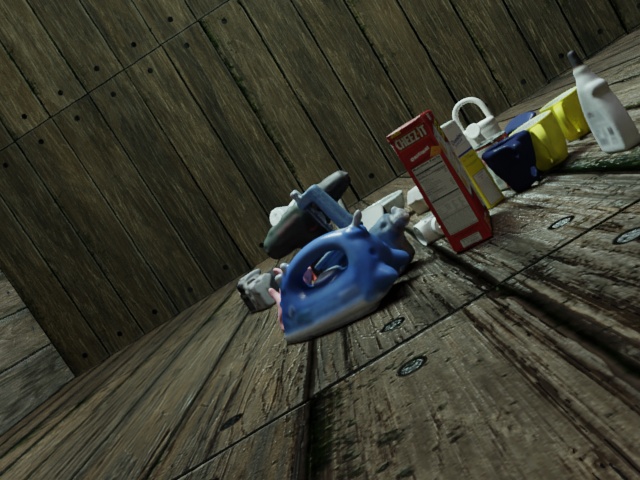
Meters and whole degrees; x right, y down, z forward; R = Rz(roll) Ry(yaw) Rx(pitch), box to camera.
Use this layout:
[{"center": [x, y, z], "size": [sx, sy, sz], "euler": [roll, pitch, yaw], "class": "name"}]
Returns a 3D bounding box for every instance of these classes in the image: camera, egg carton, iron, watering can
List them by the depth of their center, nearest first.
[{"center": [0.008, 0.063, 0.923], "size": [0.257, 0.141, 0.119], "euler": [-30, 5, 26], "class": "iron"}, {"center": [0.293, -0.124, 1.450], "size": [0.107, 0.069, 0.150], "euler": [-35, 6, -32], "class": "egg carton"}, {"center": [0.426, -0.289, 1.520], "size": [0.101, 0.194, 0.173], "euler": [-32, 5, 6], "class": "watering can"}, {"center": [-0.147, 0.121, 1.579], "size": [0.137, 0.101, 0.143], "euler": [-35, 6, -30], "class": "camera"}]

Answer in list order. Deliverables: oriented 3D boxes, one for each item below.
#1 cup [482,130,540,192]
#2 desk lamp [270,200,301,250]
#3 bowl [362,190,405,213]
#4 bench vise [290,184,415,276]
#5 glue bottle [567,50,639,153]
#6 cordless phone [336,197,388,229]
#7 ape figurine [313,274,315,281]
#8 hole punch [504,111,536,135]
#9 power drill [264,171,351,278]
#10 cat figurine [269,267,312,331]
[{"center": [0.354, -0.136, 1.022], "size": [0.091, 0.095, 0.118], "euler": [-32, 5, 5], "class": "cup"}, {"center": [-0.044, -0.013, 1.604], "size": [0.117, 0.213, 0.204], "euler": [-29, 6, 31], "class": "desk lamp"}, {"center": [0.173, -0.066, 1.593], "size": [0.167, 0.075, 0.167], "euler": [-32, 5, 3], "class": "bowl"}, {"center": [0.056, -0.023, 1.019], "size": [0.207, 0.220, 0.121], "euler": [-31, 5, 15], "class": "bench vise"}, {"center": [0.431, -0.218, 0.890], "size": [0.037, 0.173, 0.078], "euler": [-32, 5, 1], "class": "glue bottle"}, {"center": [0.090, -0.068, 1.476], "size": [0.147, 0.185, 0.094], "euler": [-29, 6, 33], "class": "cordless phone"}, {"center": [-0.006, 0.053, 1.420], "size": [0.077, 0.092, 0.076], "euler": [-29, 6, 31], "class": "ape figurine"}, {"center": [0.475, -0.244, 1.371], "size": [0.101, 0.091, 0.108], "euler": [-34, 5, -20], "class": "hole punch"}, {"center": [0.010, 0.004, 1.109], "size": [0.229, 0.208, 0.076], "euler": [-30, 6, 25], "class": "power drill"}, {"center": [-0.052, 0.100, 1.075], "size": [0.067, 0.118, 0.127], "euler": [-36, 6, -39], "class": "cat figurine"}]
